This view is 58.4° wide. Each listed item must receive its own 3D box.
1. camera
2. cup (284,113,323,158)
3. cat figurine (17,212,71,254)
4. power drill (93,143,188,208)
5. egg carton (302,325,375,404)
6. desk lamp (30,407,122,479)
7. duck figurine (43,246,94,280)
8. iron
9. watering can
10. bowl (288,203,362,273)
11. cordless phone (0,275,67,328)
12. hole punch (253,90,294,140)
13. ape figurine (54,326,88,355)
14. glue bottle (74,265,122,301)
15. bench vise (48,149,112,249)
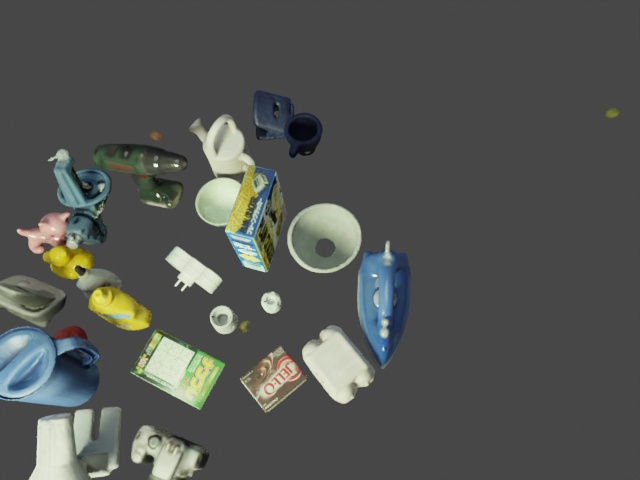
[{"bbox_3d":[-0.312,0.451,1.123,0.143,0.101,0.137,18,70,10],"label":"camera"},{"bbox_3d":[-0.042,-0.235,1.387,0.091,0.095,0.118,19,70,10],"label":"cup"},{"bbox_3d":[-0.626,-0.023,1.317,0.128,0.118,0.067,-8,68,0],"label":"cat figurine"},{"bbox_3d":[-0.387,-0.152,1.309,0.229,0.208,0.075,11,69,7],"label":"power drill"},{"bbox_3d":[0.037,0.260,1.200,0.107,0.069,0.150,-38,71,-12],"label":"egg carton"},{"bbox_3d":[-0.470,0.414,1.085,0.118,0.213,0.203,-5,68,1],"label":"desk lamp"},{"bbox_3d":[-0.577,0.043,1.306,0.104,0.086,0.077,0,68,3],"label":"duck figurine"},{"bbox_3d":[0.138,0.132,1.207,0.118,0.141,0.258,2,68,4],"label":"iron"},{"bbox_3d":[-0.228,-0.221,1.336,0.172,0.194,0.101,11,69,7],"label":"watering can"},{"bbox_3d":[0.012,0.005,1.300,0.167,0.075,0.167,-1,68,2],"label":"bowl"},{"bbox_3d":[-0.651,0.111,1.229,0.147,0.185,0.094,17,70,10],"label":"cordless phone"},{"bbox_3d":[-0.115,-0.313,1.423,0.101,0.091,0.108,-2,68,2],"label":"hole punch"},{"bbox_3d":[-0.544,0.218,1.231,0.077,0.092,0.076,19,70,10],"label":"ape figurine"},{"bbox_3d":[-0.489,0.089,1.236,0.037,0.173,0.078,31,73,14],"label":"glue bottle"},{"bbox_3d":[-0.532,-0.094,1.286,0.121,0.220,0.207,-15,68,-3],"label":"bench vise"}]
